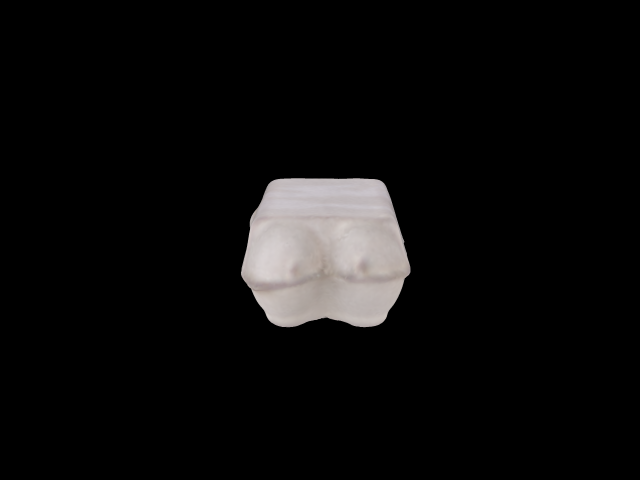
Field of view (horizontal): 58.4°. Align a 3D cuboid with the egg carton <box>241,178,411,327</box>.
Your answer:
[{"bbox_3d":[0.004,0.001,0.400,0.107,0.069,0.150,0,21,0],"label":"egg carton"}]
